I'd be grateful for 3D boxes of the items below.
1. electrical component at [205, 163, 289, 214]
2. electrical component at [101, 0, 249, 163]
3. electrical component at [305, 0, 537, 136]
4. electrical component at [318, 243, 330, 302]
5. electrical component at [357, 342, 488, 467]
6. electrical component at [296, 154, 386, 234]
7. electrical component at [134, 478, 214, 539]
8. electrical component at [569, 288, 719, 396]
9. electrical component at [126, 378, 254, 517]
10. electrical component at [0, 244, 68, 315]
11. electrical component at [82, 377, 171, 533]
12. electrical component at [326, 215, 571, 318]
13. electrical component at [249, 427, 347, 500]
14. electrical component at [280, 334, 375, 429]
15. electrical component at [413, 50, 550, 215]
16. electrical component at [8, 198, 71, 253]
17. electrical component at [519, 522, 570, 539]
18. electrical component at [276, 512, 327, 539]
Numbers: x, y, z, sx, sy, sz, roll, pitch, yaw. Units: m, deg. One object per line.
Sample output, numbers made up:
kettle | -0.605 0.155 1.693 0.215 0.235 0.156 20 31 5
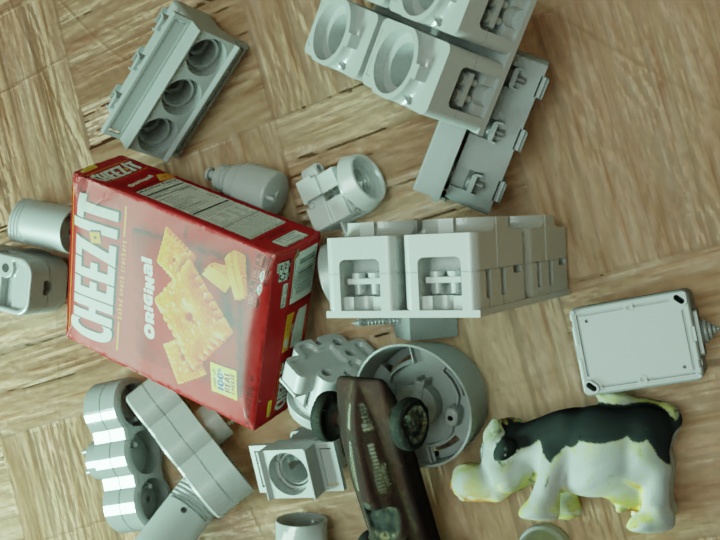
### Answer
electrical component | -0.097 -0.071 0.909 0.078 0.040 0.040 19 102 26
electrical component | -0.164 -0.163 0.924 0.121 0.079 0.063 -53 48 20
electrical component | 0.034 -0.179 0.775 0.186 0.060 0.105 40 113 53
electrical component | 0.000 0.000 0.856 0.047 0.055 0.055 -15 86 24
electrical component | 0.048 0.102 0.831 0.099 0.064 0.099 2 95 27
electrical component | -0.013 -0.062 0.864 0.055 0.048 0.066 -28 80 34
electrical component | -0.158 0.220 0.946 0.043 0.043 0.081 26 63 24
electrical component | 0.203 0.048 0.753 0.096 0.061 0.061 -12 86 20
electrical component | -0.135 0.139 0.936 0.074 0.052 0.138 -39 70 -9
electrical component | -0.328 0.008 1.023 0.095 0.059 0.053 11 98 26
electrical component | -0.225 0.171 0.984 0.074 0.052 0.138 -14 87 28
electrical component | 0.067 -0.005 0.746 0.105 0.186 0.060 -2 92 28
electrical component | -0.045 0.156 0.882 0.081 0.064 0.042 -7 102 28
electrical component | -0.028 0.092 0.868 0.058 0.078 0.057 43 132 37
electrical component | 0.091 -0.107 0.795 0.063 0.078 0.121 21 103 2
electrical component | -0.298 -0.043 1.014 0.081 0.043 0.043 11 98 27
electrical component | 0.133 0.214 0.804 0.040 0.046 0.040 2 94 27
electrical component | -0.049 0.247 0.884 0.043 0.079 0.077 -1 93 -1
